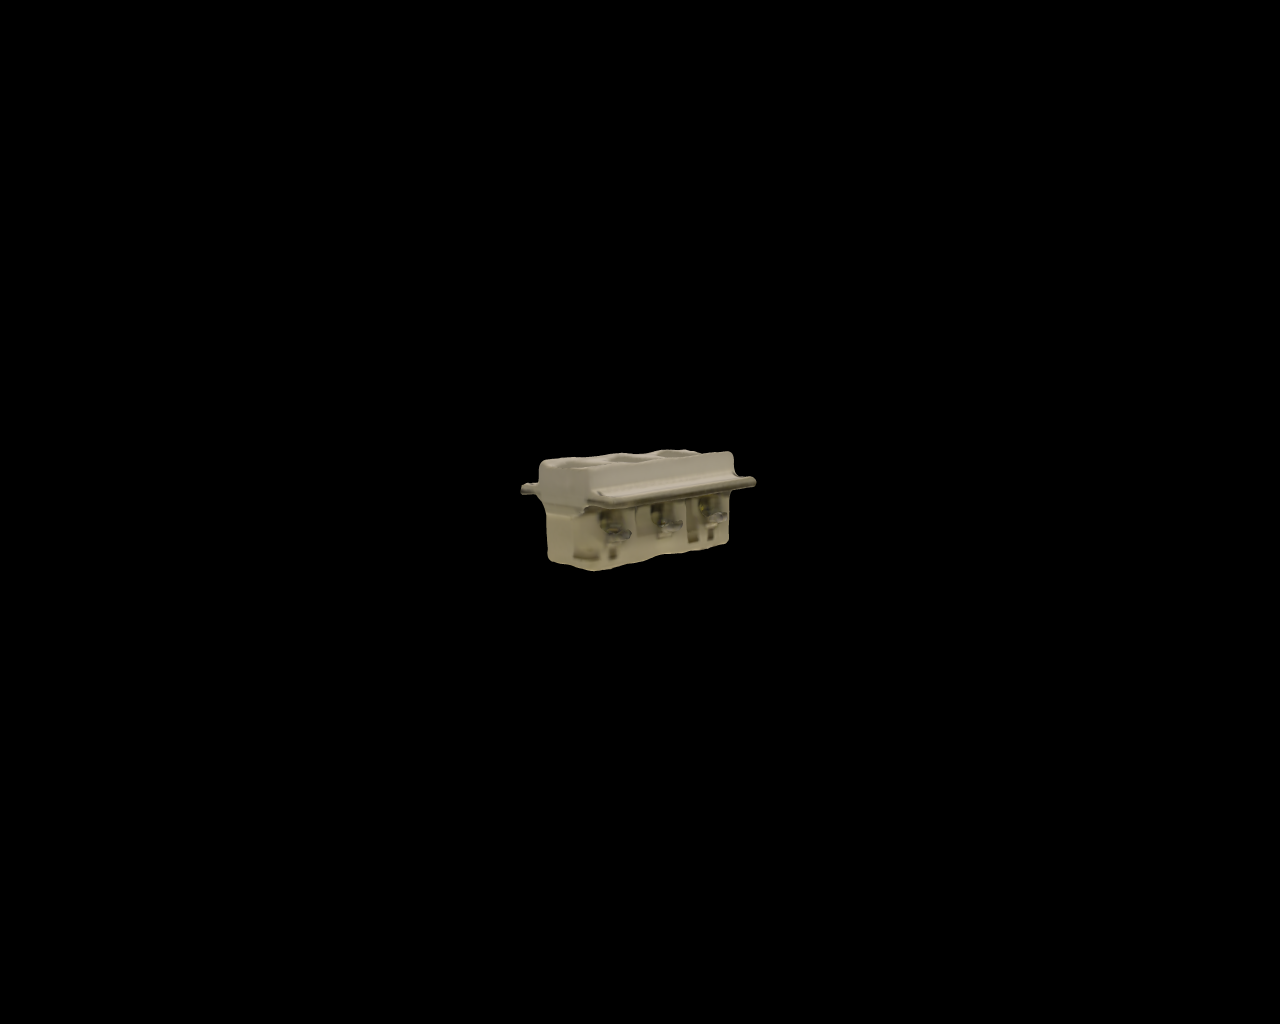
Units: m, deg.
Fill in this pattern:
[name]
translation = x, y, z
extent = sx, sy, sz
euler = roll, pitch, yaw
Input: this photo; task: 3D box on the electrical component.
[electrical component]
translation = 0.001, -0.003, 0.650
extent = 0.121, 0.063, 0.079
euler = -8, 12, -43
